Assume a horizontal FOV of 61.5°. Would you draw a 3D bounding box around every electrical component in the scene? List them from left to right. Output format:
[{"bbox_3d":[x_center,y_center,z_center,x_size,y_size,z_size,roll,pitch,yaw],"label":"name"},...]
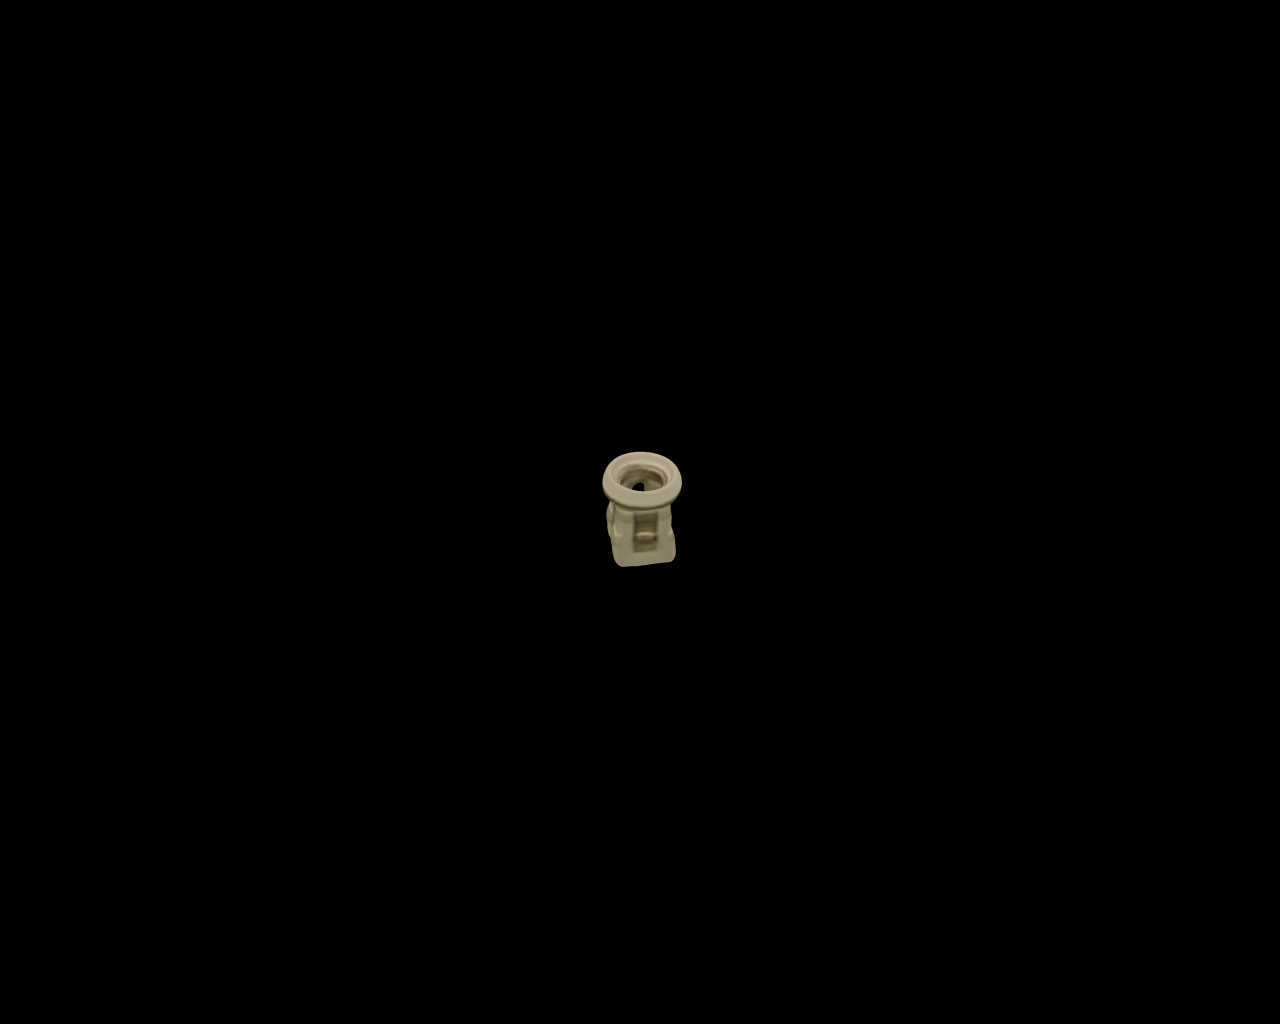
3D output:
[{"bbox_3d":[0.001,-0.003,0.650,0.048,0.055,0.066,-6,36,-7],"label":"electrical component"}]
